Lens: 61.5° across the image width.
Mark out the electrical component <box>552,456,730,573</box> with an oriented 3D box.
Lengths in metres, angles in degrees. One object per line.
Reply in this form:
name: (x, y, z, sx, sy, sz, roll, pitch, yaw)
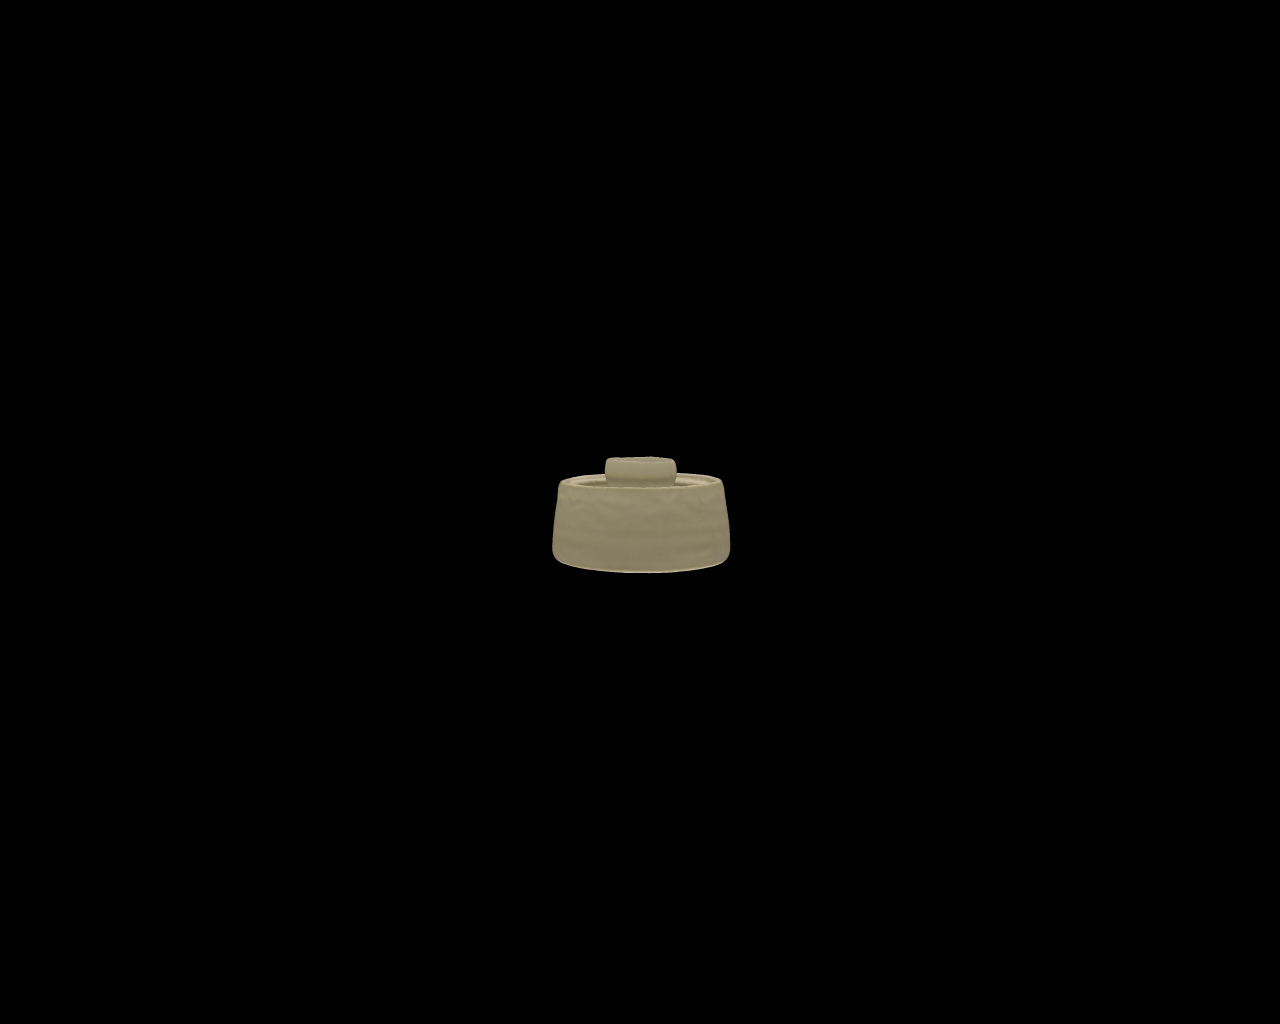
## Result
electrical component: (0.001, -0.003, 0.650, 0.108, 0.060, 0.108, 0, 8, 0)
